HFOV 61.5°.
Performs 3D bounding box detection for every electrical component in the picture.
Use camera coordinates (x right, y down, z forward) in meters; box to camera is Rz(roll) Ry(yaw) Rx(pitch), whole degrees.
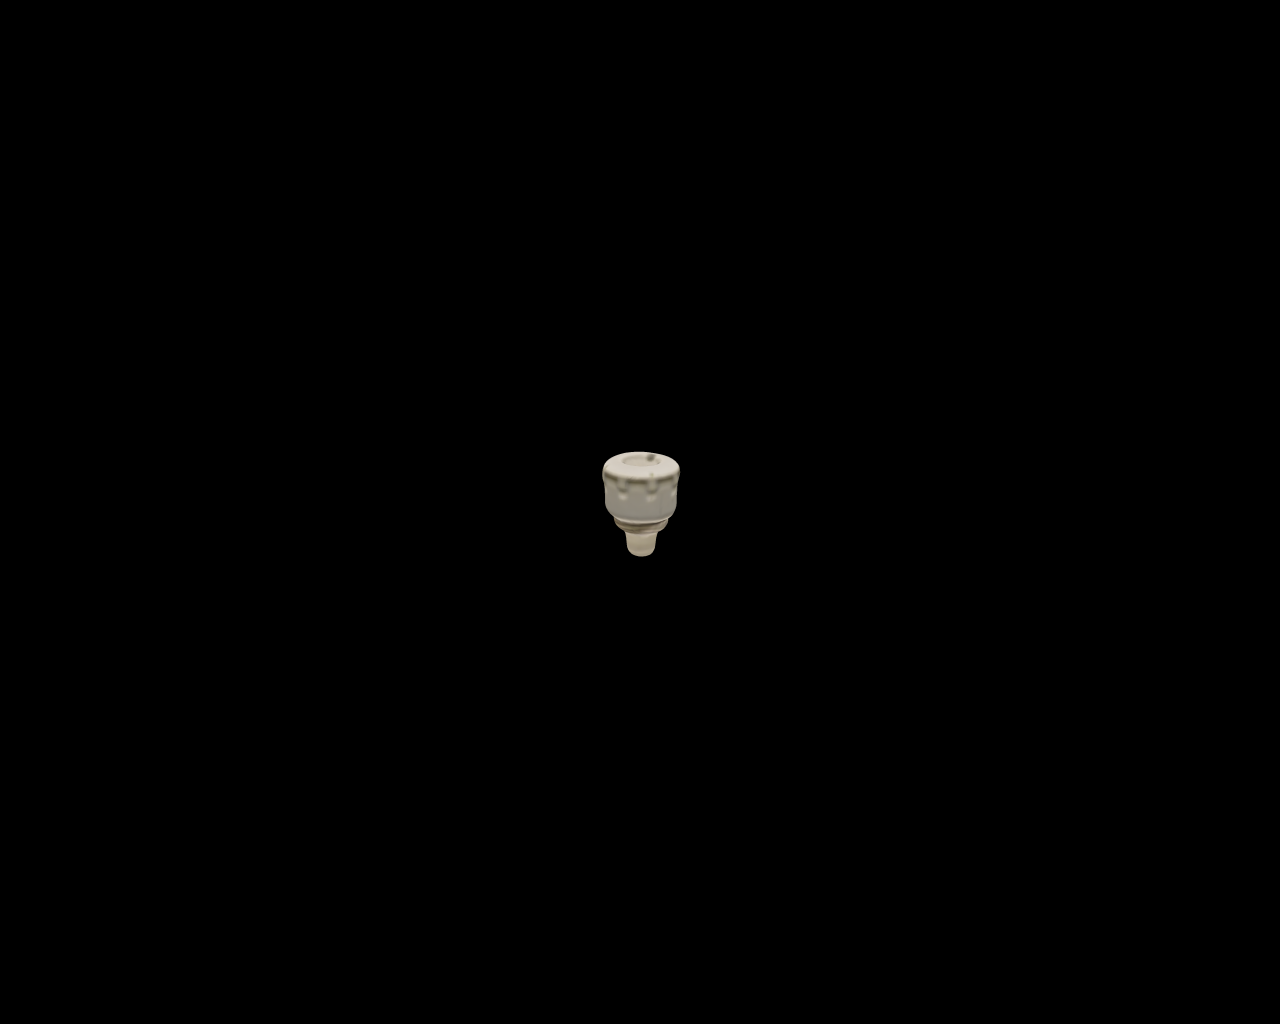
[{"bbox_3d":[0.001,-0.003,0.650,0.048,0.062,0.048,0,20,0],"label":"electrical component"}]
